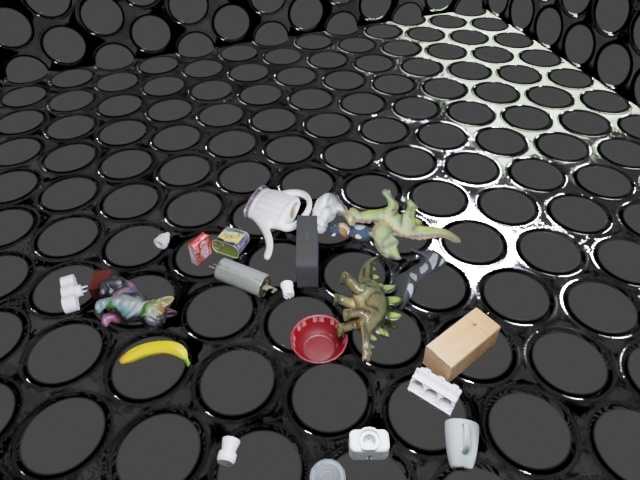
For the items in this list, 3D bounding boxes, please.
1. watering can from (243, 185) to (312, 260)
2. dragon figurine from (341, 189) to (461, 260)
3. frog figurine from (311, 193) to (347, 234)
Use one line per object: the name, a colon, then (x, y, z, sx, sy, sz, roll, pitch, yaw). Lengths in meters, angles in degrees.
watering can: (-0.172, -0.080, 1.810, 0.225, 0.101, 0.355, 19, 47, 20)
dragon figurine: (0.265, -0.023, 1.742, 0.411, 0.119, 0.248, 28, 55, 8)
frog figurine: (0.006, -0.092, 1.819, 0.160, 0.121, 0.138, -27, 16, -14)
